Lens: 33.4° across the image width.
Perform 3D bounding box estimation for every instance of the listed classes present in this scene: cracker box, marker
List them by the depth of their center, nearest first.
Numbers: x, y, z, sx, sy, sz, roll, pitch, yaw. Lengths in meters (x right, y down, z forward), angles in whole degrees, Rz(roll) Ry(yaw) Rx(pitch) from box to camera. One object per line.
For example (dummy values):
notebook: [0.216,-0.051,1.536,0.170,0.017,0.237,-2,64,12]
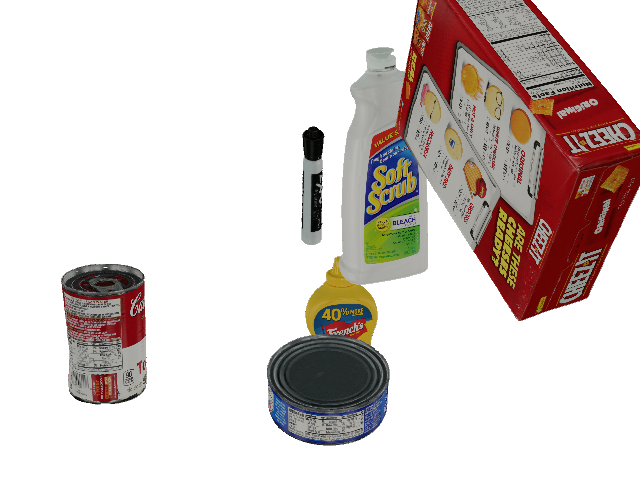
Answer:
cracker box: [0.138,-0.077,0.782,0.072,0.214,0.164,-16,-36,-18]
marker: [-0.007,-0.049,0.956,0.020,0.121,0.020,1,38,-1]

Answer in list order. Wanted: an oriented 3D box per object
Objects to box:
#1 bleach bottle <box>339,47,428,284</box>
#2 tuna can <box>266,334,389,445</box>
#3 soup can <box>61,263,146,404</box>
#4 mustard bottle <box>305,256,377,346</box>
bleach bottle: [0.064,-0.082,1.161,0.102,0.251,0.068,-10,23,-12]
tuna can: [0.005,0.104,0.749,0.086,0.034,0.086,0,31,0]
soup can: [-0.181,0.079,0.899,0.068,0.102,0.068,1,18,-1]
mustard bottle: [0.029,0.113,1.432,0.096,0.192,0.058,-3,19,-6]
